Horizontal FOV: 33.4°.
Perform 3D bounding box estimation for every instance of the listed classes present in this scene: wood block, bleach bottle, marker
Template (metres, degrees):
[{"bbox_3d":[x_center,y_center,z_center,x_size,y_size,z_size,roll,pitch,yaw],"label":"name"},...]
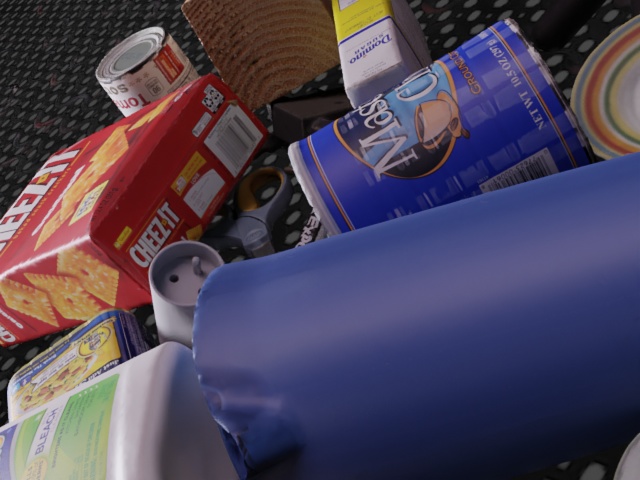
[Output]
[{"bbox_3d":[-0.037,-0.180,0.832,0.090,0.091,0.206,-27,18,10],"label":"wood block"},{"bbox_3d":[-0.155,0.139,0.500,0.251,0.068,0.102,-26,35,20],"label":"bleach bottle"},{"bbox_3d":[-0.004,0.001,0.680,0.020,0.020,0.121,-9,41,35],"label":"marker"}]

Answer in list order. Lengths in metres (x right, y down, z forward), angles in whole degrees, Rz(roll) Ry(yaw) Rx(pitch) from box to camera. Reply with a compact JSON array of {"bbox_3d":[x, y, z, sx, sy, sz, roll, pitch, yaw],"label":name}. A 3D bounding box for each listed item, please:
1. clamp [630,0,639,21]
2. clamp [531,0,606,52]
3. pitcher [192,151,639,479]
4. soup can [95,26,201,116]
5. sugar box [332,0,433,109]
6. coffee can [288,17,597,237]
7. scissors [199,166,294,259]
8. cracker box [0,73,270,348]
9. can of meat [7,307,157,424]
[{"bbox_3d":[0.254,-0.178,0.655,0.120,0.039,0.171,2,54,53],"label":"clamp"},{"bbox_3d":[0.205,-0.200,0.643,0.164,0.036,0.210,-56,5,-10],"label":"clamp"},{"bbox_3d":[0.080,0.038,0.471,0.243,0.145,0.149,-18,48,18],"label":"pitcher"},{"bbox_3d":[-0.123,-0.111,0.854,0.069,0.102,0.068,-23,35,17],"label":"soup can"},{"bbox_3d":[0.048,-0.116,0.714,0.048,0.093,0.176,-25,33,17],"label":"sugar box"},{"bbox_3d":[0.068,-0.043,0.593,0.140,0.102,0.103,-30,33,8],"label":"coffee can"},{"bbox_3d":[-0.057,0.006,0.697,0.096,0.016,0.201,-23,26,14],"label":"scissors"},{"bbox_3d":[-0.156,-0.018,0.762,0.214,0.072,0.164,-16,35,46],"label":"cracker box"},{"bbox_3d":[-0.140,0.098,0.646,0.102,0.057,0.084,-35,30,0],"label":"can of meat"}]
